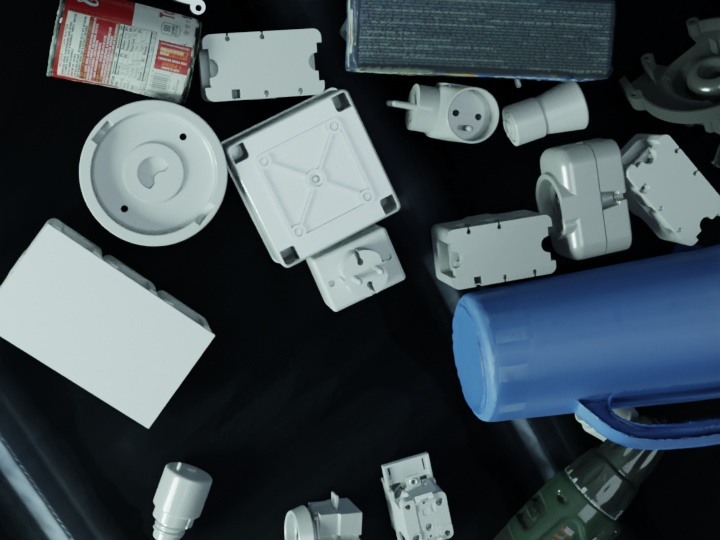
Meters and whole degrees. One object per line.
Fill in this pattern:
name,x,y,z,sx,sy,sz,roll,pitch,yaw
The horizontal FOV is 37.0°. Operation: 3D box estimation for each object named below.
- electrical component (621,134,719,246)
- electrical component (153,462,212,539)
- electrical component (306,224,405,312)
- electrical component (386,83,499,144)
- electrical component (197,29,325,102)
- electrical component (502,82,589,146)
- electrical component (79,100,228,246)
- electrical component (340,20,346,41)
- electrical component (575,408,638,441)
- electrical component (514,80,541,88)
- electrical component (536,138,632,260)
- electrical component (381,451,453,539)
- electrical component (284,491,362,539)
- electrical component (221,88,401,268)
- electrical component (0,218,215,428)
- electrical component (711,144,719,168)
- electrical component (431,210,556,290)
electrical component,0.260,-0.070,0.927,0.050,0.056,0.089,-45,105,-3
electrical component,-0.149,0.193,0.876,0.040,0.040,0.078,19,94,-16
electrical component,0.000,0.000,0.864,0.066,0.077,0.047,-25,103,-8
electrical component,0.061,-0.127,0.859,0.079,0.077,0.044,7,97,-14
electrical component,-0.078,-0.158,0.832,0.089,0.056,0.050,-6,100,-13
electrical component,0.153,-0.129,0.901,0.065,0.044,0.044,-19,102,-5
electrical component,-0.159,-0.075,0.823,0.108,0.060,0.108,-2,99,-13
electrical component,0.012,-0.199,0.857,0.040,0.040,0.046,30,84,-16
electrical component,0.211,0.124,0.951,0.062,0.043,0.043,30,91,-15
electrical component,0.129,-0.189,0.882,0.066,0.047,0.076,-20,103,-10
electrical component,0.188,-0.059,0.912,0.059,0.054,0.095,-12,101,-11
electrical component,0.050,0.202,0.914,0.042,0.064,0.081,-15,102,-12
electrical component,-0.031,0.221,0.907,0.055,0.048,0.066,-1,98,-21
electrical component,-0.040,-0.074,0.854,0.109,0.056,0.108,-28,104,-8
electrical component,-0.201,0.039,0.829,0.150,0.062,0.089,36,89,-16
electrical component,0.363,-0.125,0.941,0.061,0.062,0.096,18,94,-15
electrical component,0.110,-0.019,0.899,0.089,0.056,0.050,-10,100,-11
